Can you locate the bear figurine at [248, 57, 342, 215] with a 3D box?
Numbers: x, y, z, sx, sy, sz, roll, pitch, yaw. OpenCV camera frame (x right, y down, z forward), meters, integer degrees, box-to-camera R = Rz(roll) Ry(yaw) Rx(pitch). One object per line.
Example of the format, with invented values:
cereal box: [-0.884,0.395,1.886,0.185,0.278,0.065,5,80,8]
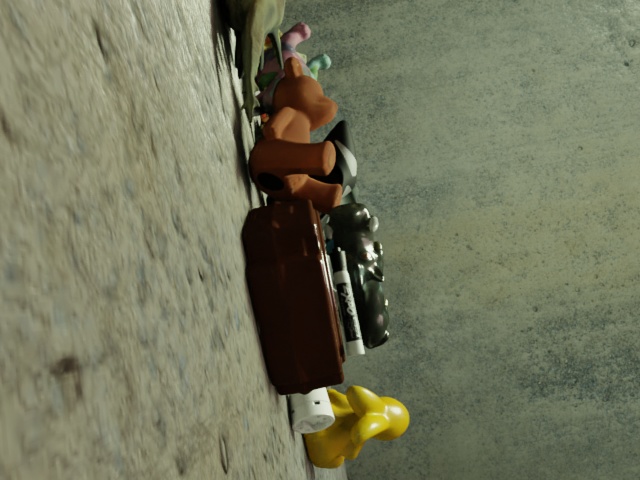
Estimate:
bear figurine: [-0.017,-0.145,0.721,0.120,0.132,0.196,78,28,-53]

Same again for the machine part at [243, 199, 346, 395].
machine part: [-0.026,0.060,0.639,0.201,0.087,0.201,-102,-177,-75]

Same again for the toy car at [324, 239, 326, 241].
toy car: [-0.013,0.072,1.096,0.103,0.109,0.161,-82,160,-84]

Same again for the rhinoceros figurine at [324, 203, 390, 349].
rhinoceros figurine: [0.045,0.044,0.677,0.112,0.073,0.190,-72,155,-68]

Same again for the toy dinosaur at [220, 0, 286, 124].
toy dinosaur: [-0.093,-0.335,0.743,0.472,0.105,0.198,-90,176,-49]

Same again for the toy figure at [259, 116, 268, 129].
toy figure: [-0.086,-0.209,1.028,0.155,0.058,0.064,-135,-127,-64]

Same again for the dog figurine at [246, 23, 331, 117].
dog figurine: [-0.081,-0.267,0.937,0.108,0.192,0.219,54,48,-43]

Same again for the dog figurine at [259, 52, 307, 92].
dog figurine: [-0.114,-0.388,1.142,0.172,0.121,0.191,84,-18,-49]

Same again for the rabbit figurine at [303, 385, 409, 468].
rabbit figurine: [0.058,0.282,0.854,0.162,0.173,0.122,88,-3,-58]

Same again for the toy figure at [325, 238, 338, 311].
toy figure: [0.049,0.064,1.021,0.082,0.089,0.180,48,12,-44]

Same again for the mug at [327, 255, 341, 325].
mug: [0.000,0.093,0.847,0.109,0.107,0.081,44,27,-18]

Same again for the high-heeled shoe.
high-heeled shoe: [-0.017,-0.063,0.793,0.145,0.086,0.248,-3,106,-65]

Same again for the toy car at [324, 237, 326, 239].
toy car: [-0.014,-0.097,1.122,0.073,0.056,0.201,-13,-77,61]

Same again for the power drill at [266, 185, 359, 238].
power drill: [-0.002,-0.003,0.944,0.086,0.207,0.231,2,-60,47]

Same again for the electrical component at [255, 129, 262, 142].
electrical component: [-0.100,-0.163,0.945,0.093,0.021,0.063,78,1,-55]
